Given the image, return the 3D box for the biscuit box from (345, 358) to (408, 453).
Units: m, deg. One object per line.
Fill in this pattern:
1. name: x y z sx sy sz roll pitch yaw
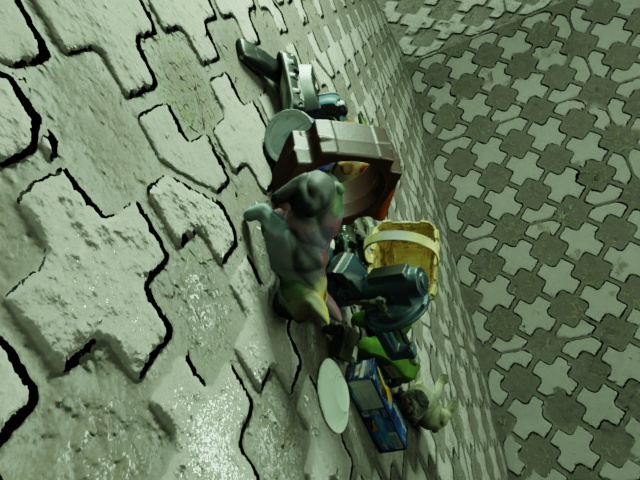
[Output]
1. biscuit box: 0.117 0.336 1.082 0.063 0.059 0.202 -69 138 -60

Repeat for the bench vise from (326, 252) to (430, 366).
1. bench vise: 0.106 0.133 0.957 0.240 0.224 0.129 62 25 -22

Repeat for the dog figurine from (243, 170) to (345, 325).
1. dog figurine: -0.010 0.024 0.842 0.219 0.191 0.108 61 11 11

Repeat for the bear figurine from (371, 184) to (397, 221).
1. bear figurine: 0.079 -0.142 1.278 0.120 0.196 0.132 21 93 -59

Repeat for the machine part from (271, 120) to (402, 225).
1. machine part: 0.025 -0.114 0.951 0.201 0.201 0.087 122 -36 -52

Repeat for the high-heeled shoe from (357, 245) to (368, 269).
1. high-heeled shoe: 0.144 0.060 1.250 0.248 0.145 0.086 56 25 -44

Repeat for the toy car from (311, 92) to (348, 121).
1. toy car: 0.011 -0.256 1.223 0.103 0.109 0.161 -115 -172 -66

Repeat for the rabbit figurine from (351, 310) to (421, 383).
1. rabbit figurine: 0.138 0.210 1.166 0.159 0.121 0.170 45 43 -13

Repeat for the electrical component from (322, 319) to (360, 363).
1. electrical component: 0.042 0.190 1.032 0.102 0.045 0.078 34 71 -56

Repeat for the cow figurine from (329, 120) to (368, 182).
1. cow figurine: 0.056 -0.157 1.147 0.127 0.085 0.194 -129 -137 -58

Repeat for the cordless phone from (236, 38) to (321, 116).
1. cordless phone: -0.089 -0.313 1.060 0.184 0.089 0.146 12 63 -55

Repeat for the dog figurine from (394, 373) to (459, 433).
1. dog figurine: 0.255 0.434 1.345 0.190 0.121 0.172 -20 90 -56

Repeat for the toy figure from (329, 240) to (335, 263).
1. toy figure: 0.000 -0.003 1.035 0.154 0.064 0.057 -87 172 -52

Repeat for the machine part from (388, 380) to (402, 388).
1. machine part: 0.174 0.290 1.307 0.084 0.039 0.139 57 23 -50

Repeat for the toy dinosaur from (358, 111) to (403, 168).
1. toy dinosaur: 0.132 -0.252 1.490 0.198 0.105 0.471 56 5 -3

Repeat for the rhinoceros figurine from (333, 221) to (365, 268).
1. rhinoceros figurine: 0.048 0.041 1.089 0.112 0.073 0.190 65 22 -54

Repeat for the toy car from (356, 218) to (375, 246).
1. toy car: 0.098 -0.033 1.334 0.201 0.056 0.073 23 53 -64

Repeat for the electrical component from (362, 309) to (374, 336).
1. electrical component: 0.141 0.197 1.275 0.075 0.048 0.119 -65 135 -61
